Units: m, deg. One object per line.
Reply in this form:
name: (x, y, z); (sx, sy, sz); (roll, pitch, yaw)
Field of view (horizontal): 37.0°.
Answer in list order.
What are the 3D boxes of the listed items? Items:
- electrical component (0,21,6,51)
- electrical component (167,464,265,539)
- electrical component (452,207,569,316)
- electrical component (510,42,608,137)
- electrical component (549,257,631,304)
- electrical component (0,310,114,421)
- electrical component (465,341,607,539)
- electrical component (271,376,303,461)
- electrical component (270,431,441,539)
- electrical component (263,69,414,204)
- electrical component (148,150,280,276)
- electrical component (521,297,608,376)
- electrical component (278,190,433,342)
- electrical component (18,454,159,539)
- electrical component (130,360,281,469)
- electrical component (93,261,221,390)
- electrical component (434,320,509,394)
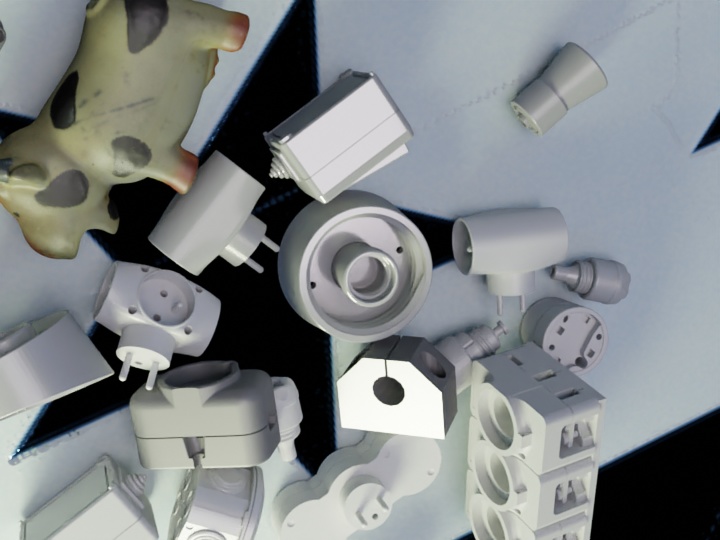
electrical component: (-0.277, -0.121, 0.647); (0.078, 0.057, 0.113); (28, 94, -51)
electrical component: (-0.103, 0.174, 0.770); (0.051, 0.080, 0.080); (20, 96, -15)
electrical component: (0.113, -0.005, 0.813); (0.077, 0.044, 0.079); (-7, 104, -15)
electrical component: (0.145, -0.131, 0.797); (0.065, 0.044, 0.044); (-42, 110, 1)
electrical component: (0.178, 0.006, 0.840); (0.061, 0.035, 0.035); (10, 99, -16)
electrical component: (-0.218, 0.070, 0.704); (0.099, 0.099, 0.064); (-29, 102, -9)
electrical component: (0.124, 0.144, 0.802); (0.062, 0.089, 0.150); (-14, 121, -25)
electrical component: (-0.059, 0.111, 0.793); (0.035, 0.035, 0.061); (-16, 108, -13)
electrical component: (0.001, 0.169, 0.802); (0.138, 0.074, 0.052); (-35, 109, -7)
electrical component: (-0.019, -0.087, 0.746); (0.096, 0.062, 0.061); (-38, 110, -6)
electrical component: (-0.092, -0.029, 0.746); (0.079, 0.043, 0.077); (38, 90, -21)
electrical component: (0.157, 0.050, 0.837); (0.055, 0.047, 0.055); (-4, 103, -16)
electrical component: (0.000, 0.000, 0.771); (0.108, 0.060, 0.108); (-4, 103, -16)
electrical component: (-0.183, 0.181, 0.755); (0.096, 0.062, 0.061); (-38, 110, -6)
electrical component: (-0.108, 0.100, 0.749); (0.095, 0.053, 0.059); (-4, 105, 12)
electrical component: (-0.143, 0.042, 0.735); (0.077, 0.044, 0.079); (22, 59, -20)
electrical component: (0.079, 0.066, 0.820); (0.078, 0.040, 0.040); (-36, 109, -7)
